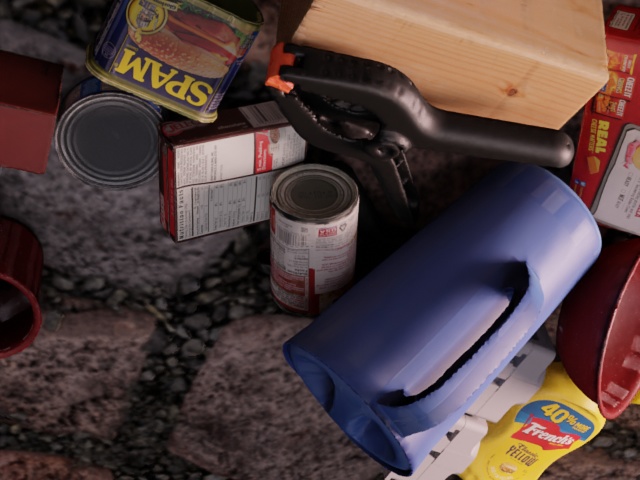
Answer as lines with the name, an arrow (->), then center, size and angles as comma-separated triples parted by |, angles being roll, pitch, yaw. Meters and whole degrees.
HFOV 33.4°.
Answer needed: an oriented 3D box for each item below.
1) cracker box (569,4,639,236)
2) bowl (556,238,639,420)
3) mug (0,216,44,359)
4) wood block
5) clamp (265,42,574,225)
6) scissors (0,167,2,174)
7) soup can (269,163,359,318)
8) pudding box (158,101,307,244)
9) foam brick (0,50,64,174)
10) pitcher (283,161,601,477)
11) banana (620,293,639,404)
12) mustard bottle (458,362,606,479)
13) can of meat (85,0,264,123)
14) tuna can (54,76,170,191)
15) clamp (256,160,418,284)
cracker box -> 0.303, -0.071, 0.789 | 0.214, 0.072, 0.164 | 16, 130, 18
bowl -> 0.240, 0.063, 0.883 | 0.055, 0.161, 0.162 | 18, 136, 32
mug -> -0.262, 0.025, 0.839 | 0.093, 0.081, 0.117 | 3, 127, -9
wood block -> 0.082, -0.146, 0.730 | 0.205, 0.090, 0.091 | 14, 148, -17
clamp -> 0.045, -0.071, 0.738 | 0.209, 0.036, 0.165 | 22, 151, -25
scissors -> -0.318, -0.025, 0.836 | 0.096, 0.016, 0.202 | 22, 122, -22
soup can -> -0.005, 0.001, 0.817 | 0.068, 0.068, 0.102 | -3, 133, -5
pudding box -> -0.066, -0.053, 0.811 | 0.113, 0.039, 0.090 | -13, 132, -22
foam brick -> -0.214, -0.091, 0.760 | 0.053, 0.078, 0.051 | 12, 123, -16
pitcher -> 0.104, 0.052, 0.803 | 0.242, 0.149, 0.145 | -42, 149, -16
banana -> 0.289, 0.095, 0.990 | 0.069, 0.037, 0.197 | -17, 127, 6
mustard bottle -> 0.213, 0.170, 1.018 | 0.096, 0.058, 0.192 | 33, 120, -20
can of meat -> -0.101, -0.143, 0.749 | 0.102, 0.057, 0.084 | 22, 119, -22
tuna can -> -0.155, -0.081, 0.802 | 0.086, 0.034, 0.086 | -3, 127, -5
clamp -> 0.046, 0.005, 0.891 | 0.171, 0.039, 0.120 | 19, 128, -17
